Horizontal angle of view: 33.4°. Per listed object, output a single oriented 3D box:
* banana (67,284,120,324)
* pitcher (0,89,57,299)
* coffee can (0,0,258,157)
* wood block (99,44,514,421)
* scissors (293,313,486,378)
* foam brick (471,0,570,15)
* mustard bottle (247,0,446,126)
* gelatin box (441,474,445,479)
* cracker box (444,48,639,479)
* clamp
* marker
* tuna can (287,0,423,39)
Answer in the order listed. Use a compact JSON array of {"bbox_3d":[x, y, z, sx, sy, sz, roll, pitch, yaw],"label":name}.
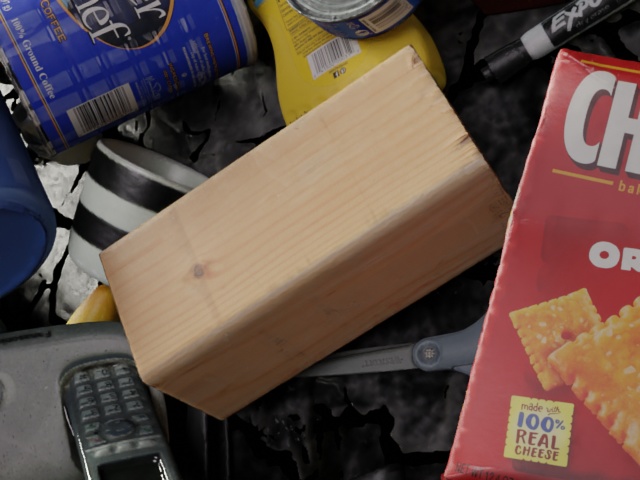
[{"bbox_3d":[-0.192,0.110,0.684,0.197,0.069,0.037,-41,57,-6],"label":"banana"},{"bbox_3d":[-0.254,-0.082,0.665,0.145,0.149,0.243,-33,61,-3],"label":"pitcher"},{"bbox_3d":[-0.123,-0.126,0.650,0.140,0.103,0.103,-27,66,-9],"label":"coffee can"},{"bbox_3d":[-0.004,0.000,0.583,0.206,0.090,0.091,-32,57,11],"label":"wood block"},{"bbox_3d":[0.075,0.079,0.588,0.202,0.016,0.096,-25,70,20],"label":"scissors"},{"bbox_3d":[0.103,-0.165,0.589,0.051,0.078,0.053,-6,77,28],"label":"foam brick"},{"bbox_3d":[0.002,-0.156,0.648,0.096,0.058,0.192,-27,69,24],"label":"mustard bottle"},{"bbox_3d":[0.106,0.160,0.548,0.073,0.030,0.089,-13,74,24],"label":"gelatin box"},{"bbox_3d":[0.166,0.032,0.499,0.164,0.072,0.213,14,83,16],"label":"cracker box"},{"bbox_3d":[-0.063,0.167,0.627,0.165,0.036,0.210,39,99,35],"label":"clamp"},{"bbox_3d":[0.143,-0.124,0.593,0.121,0.020,0.020,-31,68,18],"label":"marker"},{"bbox_3d":[0.020,-0.154,0.582,0.086,0.033,0.086,-7,76,29],"label":"tuna can"}]
